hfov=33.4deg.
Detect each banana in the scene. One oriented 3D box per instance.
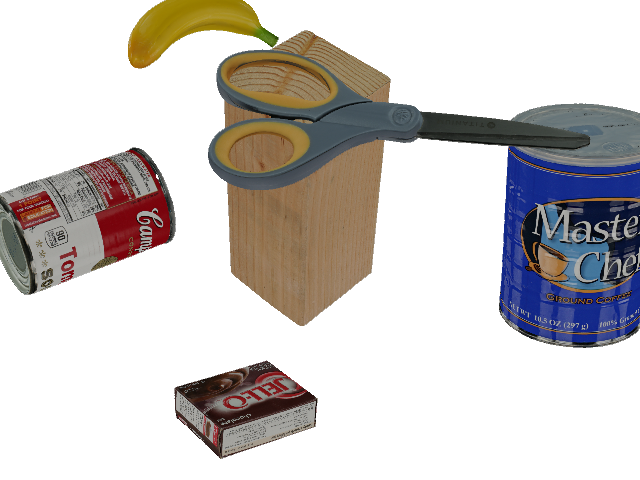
[{"bbox_3d":[-0.120,-0.205,1.014,0.070,0.037,0.197,45,39,19],"label":"banana"}]

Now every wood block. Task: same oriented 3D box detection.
[{"bbox_3d":[-0.014,-0.044,0.838,0.090,0.206,0.090,36,55,28],"label":"wood block"}]

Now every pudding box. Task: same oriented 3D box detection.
[{"bbox_3d":[-0.073,0.163,1.043,0.113,0.039,0.090,-15,27,-33],"label":"pudding box"}]

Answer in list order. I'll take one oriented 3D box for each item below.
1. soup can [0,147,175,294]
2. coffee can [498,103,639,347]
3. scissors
[{"bbox_3d":[-0.155,-0.013,0.692,0.102,0.068,0.069,-23,11,-29],"label":"soup can"},{"bbox_3d":[0.178,-0.012,0.739,0.103,0.140,0.103,-2,26,1],"label":"coffee can"},{"bbox_3d":[0.028,-0.049,0.557,0.202,0.096,0.016,21,-27,17],"label":"scissors"}]
